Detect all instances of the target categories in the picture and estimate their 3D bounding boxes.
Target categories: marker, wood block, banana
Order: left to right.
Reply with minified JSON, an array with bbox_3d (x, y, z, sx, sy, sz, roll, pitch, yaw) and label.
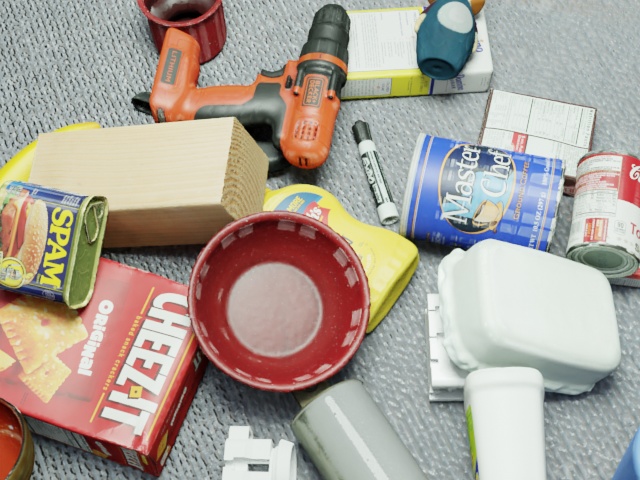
[{"bbox_3d":[-0.297,-0.051,1.083,0.069,0.037,0.197,29,68,-3],"label":"banana"},{"bbox_3d":[-0.163,-0.050,1.011,0.206,0.090,0.091,-3,66,20],"label":"wood block"},{"bbox_3d":[0.055,-0.071,1.084,0.020,0.020,0.121,-14,63,-5],"label":"marker"}]

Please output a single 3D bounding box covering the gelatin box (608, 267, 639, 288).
[{"bbox_3d":[0.285,-0.002,1.031,0.073,0.030,0.089,8,64,8],"label":"gelatin box"}]

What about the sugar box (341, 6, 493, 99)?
[{"bbox_3d":[0.090,-0.200,1.135,0.176,0.048,0.093,-1,63,-2],"label":"sugar box"}]

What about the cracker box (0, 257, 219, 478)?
[{"bbox_3d":[-0.217,0.100,0.977,0.214,0.072,0.164,17,64,11],"label":"cracker box"}]

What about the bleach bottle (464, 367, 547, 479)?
[{"bbox_3d":[0.159,0.238,0.871,0.068,0.102,0.251,-3,61,6],"label":"bleach bottle"}]

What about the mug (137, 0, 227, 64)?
[{"bbox_3d":[-0.144,-0.252,1.151,0.093,0.081,0.117,-2,63,1],"label":"mug"}]

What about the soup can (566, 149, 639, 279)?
[{"bbox_3d":[0.266,-0.024,0.987,0.068,0.068,0.102,10,65,8],"label":"soup can"}]

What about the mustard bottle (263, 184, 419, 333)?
[{"bbox_3d":[-0.007,0.001,1.026,0.192,0.058,0.096,32,81,18],"label":"mustard bottle"}]

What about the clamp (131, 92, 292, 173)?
[{"bbox_3d":[-0.093,-0.112,1.102,0.210,0.036,0.164,-20,64,-4],"label":"clamp"}]

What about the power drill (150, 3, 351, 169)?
[{"bbox_3d":[-0.066,-0.165,1.071,0.188,0.057,0.184,6,65,9],"label":"power drill"}]

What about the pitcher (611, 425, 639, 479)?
[{"bbox_3d":[0.278,0.200,0.808,0.145,0.243,0.149,-25,57,-9],"label":"pitcher"}]

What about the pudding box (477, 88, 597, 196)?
[{"bbox_3d":[0.217,-0.100,1.081,0.113,0.039,0.090,13,63,7],"label":"pudding box"}]

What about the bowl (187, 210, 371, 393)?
[{"bbox_3d":[-0.038,0.057,0.953,0.162,0.055,0.162,2,76,-7],"label":"bowl"}]

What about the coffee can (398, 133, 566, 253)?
[{"bbox_3d":[0.153,-0.039,1.016,0.140,0.103,0.102,11,64,8],"label":"coffee can"}]

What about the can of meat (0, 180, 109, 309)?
[{"bbox_3d":[-0.242,0.002,0.942,0.084,0.057,0.102,12,94,10],"label":"can of meat"}]
